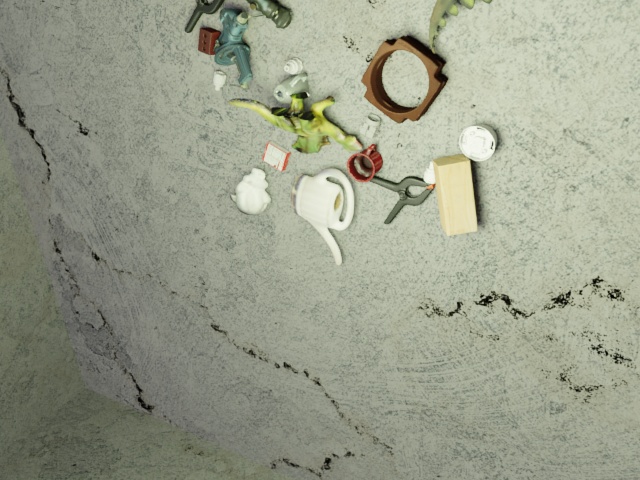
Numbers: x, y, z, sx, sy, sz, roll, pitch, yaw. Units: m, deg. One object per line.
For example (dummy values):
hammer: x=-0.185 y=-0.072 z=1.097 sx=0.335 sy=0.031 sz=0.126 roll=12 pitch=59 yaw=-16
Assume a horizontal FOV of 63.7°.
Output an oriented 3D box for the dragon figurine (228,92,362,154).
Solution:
dragon figurine: x=-0.066 y=-0.341 z=1.603 sx=0.411 sy=0.125 sz=0.237 roll=11 pitch=151 yaw=14

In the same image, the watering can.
watering can: x=0.005 y=-0.087 z=1.727 sx=0.225 sy=0.106 sz=0.340 roll=21 pitch=123 yaw=24

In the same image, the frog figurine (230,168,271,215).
frog figurine: x=-0.232 y=-0.170 z=1.837 sx=0.136 sy=0.126 sz=0.157 roll=28 pitch=123 yaw=-24
